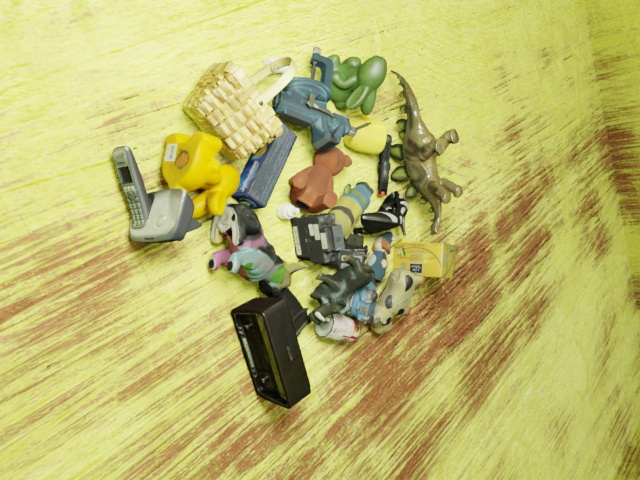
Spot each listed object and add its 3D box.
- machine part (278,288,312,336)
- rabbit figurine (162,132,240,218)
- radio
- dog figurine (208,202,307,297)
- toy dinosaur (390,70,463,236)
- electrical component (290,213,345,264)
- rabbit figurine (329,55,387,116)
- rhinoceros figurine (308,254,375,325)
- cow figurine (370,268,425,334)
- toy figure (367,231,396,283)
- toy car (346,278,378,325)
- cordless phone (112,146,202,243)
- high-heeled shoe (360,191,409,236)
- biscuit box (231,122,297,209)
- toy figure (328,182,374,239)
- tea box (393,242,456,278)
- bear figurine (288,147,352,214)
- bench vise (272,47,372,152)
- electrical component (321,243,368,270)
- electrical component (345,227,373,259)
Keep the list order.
[{"bbox_3d":[-0.071,0.164,1.269,0.084,0.039,0.138,-41,117,-30],"label":"machine part"},{"bbox_3d":[-0.222,-0.125,1.085,0.173,0.122,0.162,19,69,-61],"label":"rabbit figurine"},{"bbox_3d":[-0.108,0.239,1.169,0.073,0.131,0.229,-24,106,-40],"label":"radio"},{"bbox_3d":[-0.128,0.025,1.176,0.219,0.109,0.191,13,78,-46],"label":"dog figurine"},{"bbox_3d":[0.277,-0.244,1.487,0.105,0.199,0.470,-13,98,-41],"label":"toy dinosaur"},{"bbox_3d":[-0.003,-0.004,1.269,0.058,0.134,0.114,-18,103,-41],"label":"electrical component"},{"bbox_3d":[0.090,-0.396,1.336,0.121,0.170,0.159,3,87,-42],"label":"rabbit figurine"},{"bbox_3d":[0.045,0.121,1.285,0.190,0.073,0.112,-42,77,0],"label":"rhinoceros figurine"},{"bbox_3d":[0.192,0.167,1.456,0.127,0.086,0.194,17,102,-44],"label":"cow figurine"},{"bbox_3d":[0.166,0.041,1.469,0.057,0.064,0.154,45,55,-50],"label":"toy figure"},{"bbox_3d":[0.088,0.148,1.366,0.103,0.162,0.109,8,107,0],"label":"toy car"},{"bbox_3d":[-0.306,-0.088,0.980,0.089,0.147,0.184,-34,115,-47],"label":"cordless phone"},{"bbox_3d":[0.171,-0.090,1.446,0.248,0.086,0.145,16,57,-54],"label":"high-heeled shoe"},{"bbox_3d":[-0.125,-0.167,1.209,0.062,0.059,0.202,39,64,-37],"label":"biscuit box"},{"bbox_3d":[0.072,-0.082,1.369,0.180,0.082,0.089,-49,164,-27],"label":"toy figure"},{"bbox_3d":[0.291,0.056,1.515,0.068,0.170,0.098,8,83,-44],"label":"tea box"},{"bbox_3d":[0.010,-0.161,1.290,0.120,0.132,0.196,35,70,-7],"label":"bear figurine"},{"bbox_3d":[0.001,-0.338,1.261,0.224,0.129,0.240,12,72,-17],"label":"bench vise"},{"bbox_3d":[0.063,0.050,1.372,0.048,0.119,0.074,-84,173,-71],"label":"electrical component"},{"bbox_3d":[0.097,0.009,1.421,0.078,0.045,0.102,20,76,-42],"label":"electrical component"}]
